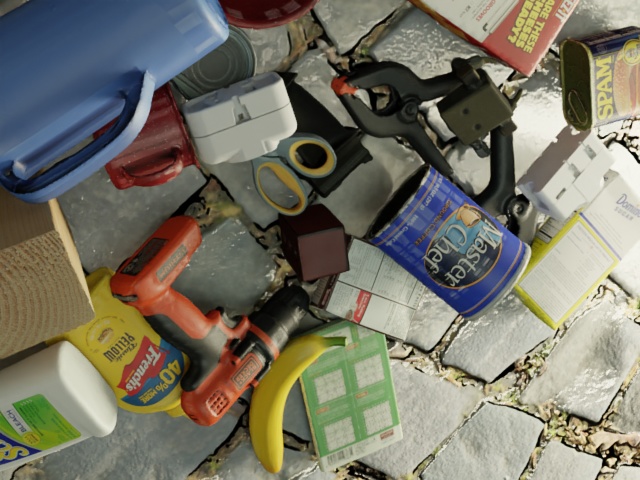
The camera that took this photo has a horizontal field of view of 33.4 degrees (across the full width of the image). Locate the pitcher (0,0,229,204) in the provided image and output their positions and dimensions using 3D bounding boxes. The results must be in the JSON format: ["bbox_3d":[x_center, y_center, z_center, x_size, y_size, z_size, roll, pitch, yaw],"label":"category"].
[{"bbox_3d":[-0.200,-0.150,0.912,0.243,0.145,0.149,-30,109,7],"label":"pitcher"}]

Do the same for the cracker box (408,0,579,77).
[{"bbox_3d":[0.161,-0.287,1.052,0.213,0.072,0.164,28,100,-27],"label":"cracker box"}]

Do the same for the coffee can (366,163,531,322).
[{"bbox_3d":[0.133,0.003,1.113,0.140,0.103,0.103,39,94,-7],"label":"coffee can"}]

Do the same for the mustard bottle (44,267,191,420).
[{"bbox_3d":[-0.188,0.122,1.096,0.096,0.058,0.191,-44,118,-5],"label":"mustard bottle"}]

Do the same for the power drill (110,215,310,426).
[{"bbox_3d":[-0.108,0.067,1.079,0.184,0.057,0.187,-49,118,-26],"label":"power drill"}]

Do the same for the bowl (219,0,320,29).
[{"bbox_3d":[-0.062,-0.280,0.986,0.162,0.055,0.162,-6,112,-17],"label":"bowl"}]

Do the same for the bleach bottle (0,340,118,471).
[{"bbox_3d":[-0.331,0.193,1.050,0.251,0.068,0.102,-27,120,12],"label":"bleach bottle"}]

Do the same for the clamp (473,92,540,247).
[{"bbox_3d":[0.222,-0.040,1.186,0.164,0.036,0.210,18,100,-23],"label":"clamp"}]

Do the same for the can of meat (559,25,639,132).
[{"bbox_3d":[0.312,-0.175,1.155,0.083,0.057,0.102,-16,115,-16],"label":"can of meat"}]

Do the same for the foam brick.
[{"bbox_3d":[-0.007,0.001,1.101,0.051,0.078,0.053,-13,112,-13],"label":"foam brick"}]

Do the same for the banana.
[{"bbox_3d":[-0.041,0.172,1.163,0.069,0.037,0.198,30,117,6],"label":"banana"}]

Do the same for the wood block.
[{"bbox_3d":[-0.266,0.010,0.943,0.090,0.206,0.090,-23,116,-10],"label":"wood block"}]

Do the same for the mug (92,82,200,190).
[{"bbox_3d":[-0.163,-0.089,0.995,0.081,0.117,0.093,-21,137,-5],"label":"mug"}]

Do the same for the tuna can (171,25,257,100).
[{"bbox_3d":[-0.104,-0.171,1.026,0.086,0.034,0.086,-6,112,-16],"label":"tuna can"}]

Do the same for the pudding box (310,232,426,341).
[{"bbox_3d":[0.057,0.050,1.158,0.113,0.039,0.090,22,90,-27],"label":"pudding box"}]

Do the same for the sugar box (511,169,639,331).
[{"bbox_3d":[0.296,0.008,1.227,0.176,0.048,0.093,-47,118,-1],"label":"sugar box"}]

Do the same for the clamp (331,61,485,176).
[{"bbox_3d":[0.095,-0.147,1.102,0.171,0.039,0.120,22,94,-31],"label":"clamp"}]

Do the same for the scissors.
[{"bbox_3d":[-0.056,-0.109,1.036,0.096,0.016,0.201,-31,120,3],"label":"scissors"}]
